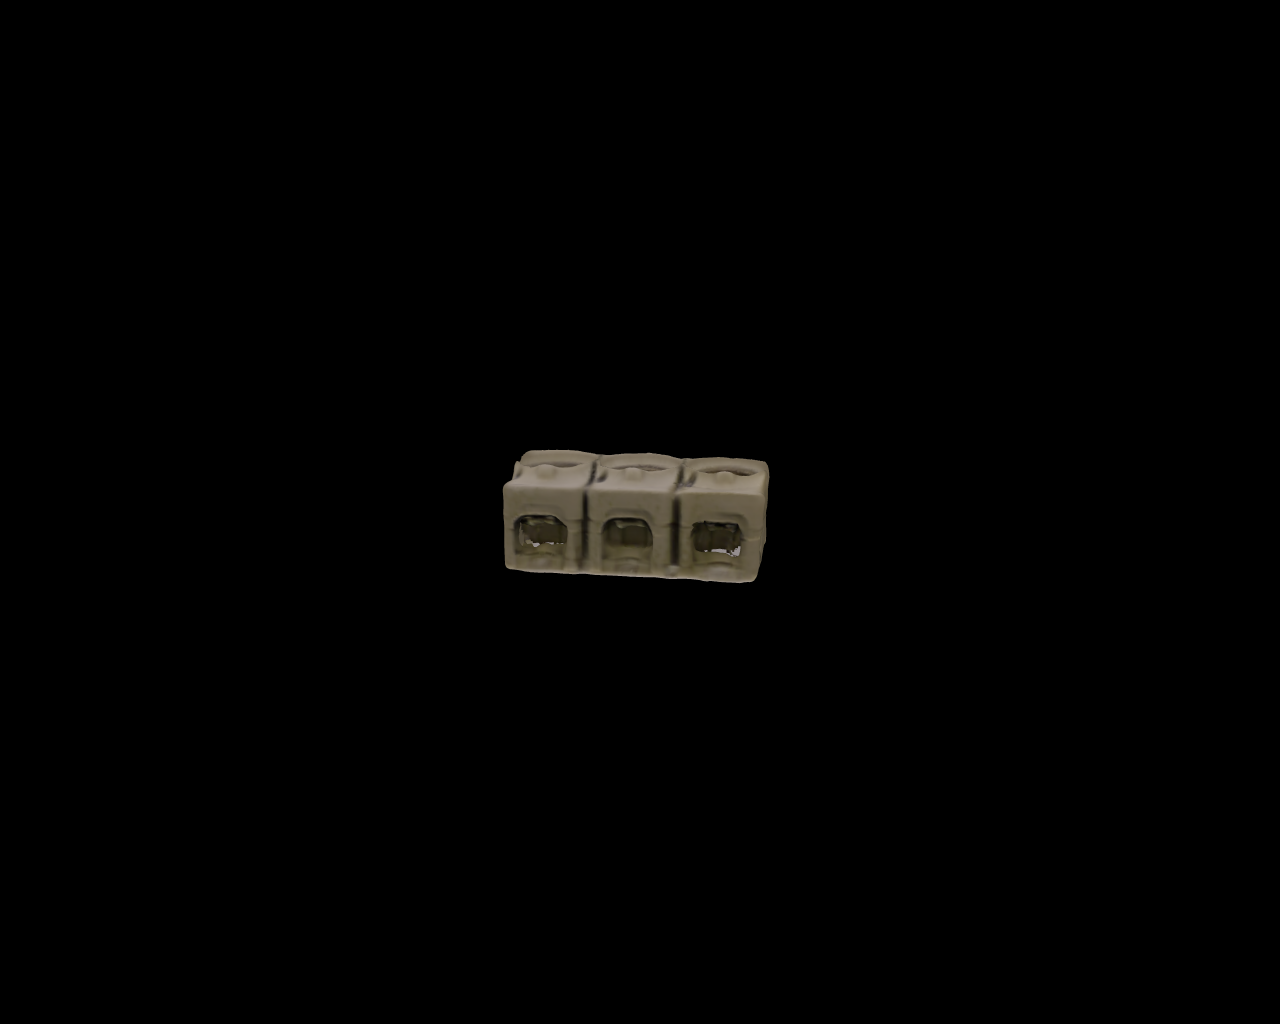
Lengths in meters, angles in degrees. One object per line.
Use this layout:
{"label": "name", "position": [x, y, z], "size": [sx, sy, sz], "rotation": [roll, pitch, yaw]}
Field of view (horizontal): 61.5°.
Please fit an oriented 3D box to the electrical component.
{"label": "electrical component", "position": [0.001, -0.003, 0.650], "size": [0.150, 0.061, 0.089], "rotation": [3, 16, 9]}
